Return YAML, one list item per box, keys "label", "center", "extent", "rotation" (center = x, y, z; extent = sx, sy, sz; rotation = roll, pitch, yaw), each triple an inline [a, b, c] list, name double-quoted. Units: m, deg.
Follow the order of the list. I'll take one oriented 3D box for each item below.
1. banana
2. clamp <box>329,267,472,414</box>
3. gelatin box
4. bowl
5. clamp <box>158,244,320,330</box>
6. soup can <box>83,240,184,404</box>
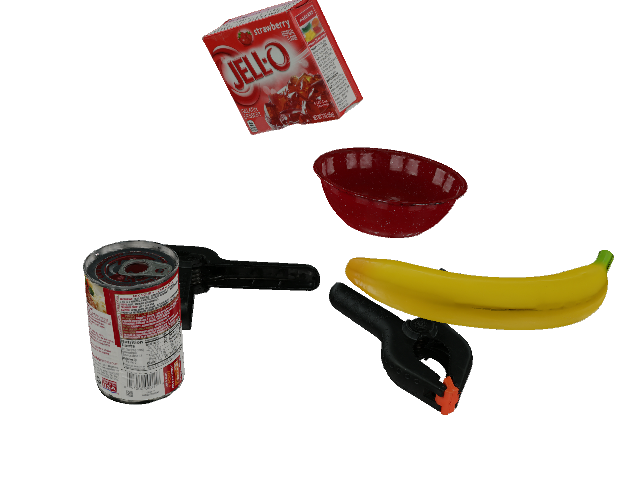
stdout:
- label: "banana"
  center: [0.118, 0.036, 0.750]
  extent: [0.197, 0.037, 0.069]
  rotation: [0, 24, -5]
- label: "clamp"
  center: [0.093, 0.082, 0.950]
  extent: [0.120, 0.039, 0.172]
  rotation: [-18, 44, -17]
- label: "gelatin box"
  center: [-0.026, -0.109, 0.674]
  extent: [0.089, 0.073, 0.030]
  rotation: [-3, 31, 47]
- label: "bowl"
  center: [0.070, -0.045, 1.115]
  extent: [0.162, 0.055, 0.162]
  rotation: [6, 23, -3]
- label: "clamp"
  center: [-0.128, 0.037, 1.035]
  extent: [0.210, 0.036, 0.164]
  rotation: [13, 21, 40]
- label: "soup can"
  center: [-0.135, 0.060, 0.782]
  extent: [0.068, 0.102, 0.068]
  rotation: [0, 28, 0]
